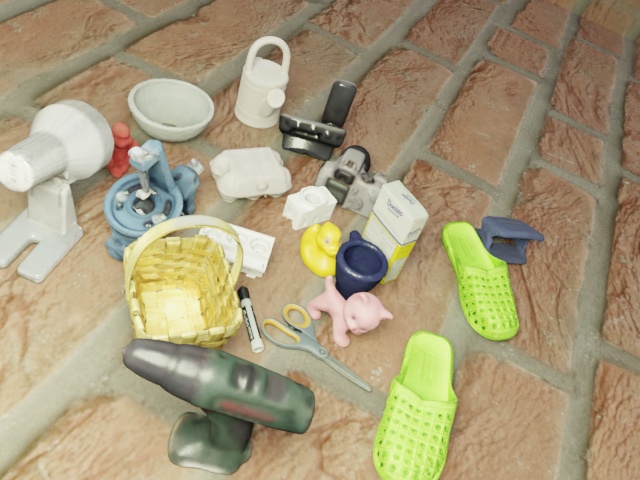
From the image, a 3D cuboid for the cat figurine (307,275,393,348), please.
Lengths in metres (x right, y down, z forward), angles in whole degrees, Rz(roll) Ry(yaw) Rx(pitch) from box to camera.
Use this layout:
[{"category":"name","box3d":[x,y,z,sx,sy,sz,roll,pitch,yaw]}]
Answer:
[{"category":"cat figurine","box3d":[0.050,0.109,0.926,0.127,0.117,0.067,42,48,19]}]

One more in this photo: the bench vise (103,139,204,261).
[{"category":"bench vise","box3d":[-0.268,-0.094,0.920,0.121,0.219,0.207,18,45,-3]}]

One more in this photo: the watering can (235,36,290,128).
[{"category":"watering can","box3d":[-0.114,-0.340,1.226,0.101,0.194,0.172,-23,60,-35]}]

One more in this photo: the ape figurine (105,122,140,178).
[{"category":"ape figurine","box3d":[-0.367,-0.173,1.047,0.078,0.092,0.076,-17,57,-32]}]

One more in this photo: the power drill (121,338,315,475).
[{"category":"power drill","box3d":[-0.130,0.207,0.702,0.230,0.208,0.075,13,45,-9]}]

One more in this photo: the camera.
[{"category":"camera","box3d":[0.077,-0.138,1.177,0.143,0.101,0.137,24,45,2]}]

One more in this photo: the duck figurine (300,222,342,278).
[{"category":"duck figurine","box3d":[0.009,0.004,1.031,0.078,0.086,0.104,-6,51,-25]}]

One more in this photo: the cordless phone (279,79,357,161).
[{"category":"cordless phone","box3d":[-0.005,-0.272,1.210,0.148,0.185,0.094,11,46,-11]}]

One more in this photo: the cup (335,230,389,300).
[{"category":"cup","box3d":[0.059,0.051,1.000,0.092,0.095,0.117,3,48,-18]}]

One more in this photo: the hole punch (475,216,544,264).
[{"category":"hole punch","box3d":[0.390,-0.014,1.189,0.109,0.091,0.101,5,47,-16]}]

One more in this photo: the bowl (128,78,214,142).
[{"category":"bowl","box3d":[-0.300,-0.250,1.155,0.167,0.074,0.167,11,46,-11]}]

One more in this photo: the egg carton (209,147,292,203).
[{"category":"egg carton","box3d":[-0.133,-0.125,1.107,0.151,0.069,0.107,-10,53,-28]}]

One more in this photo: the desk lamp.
[{"category":"desk lamp","box3d":[-0.407,-0.081,0.860,0.118,0.213,0.203,21,45,-1]}]
